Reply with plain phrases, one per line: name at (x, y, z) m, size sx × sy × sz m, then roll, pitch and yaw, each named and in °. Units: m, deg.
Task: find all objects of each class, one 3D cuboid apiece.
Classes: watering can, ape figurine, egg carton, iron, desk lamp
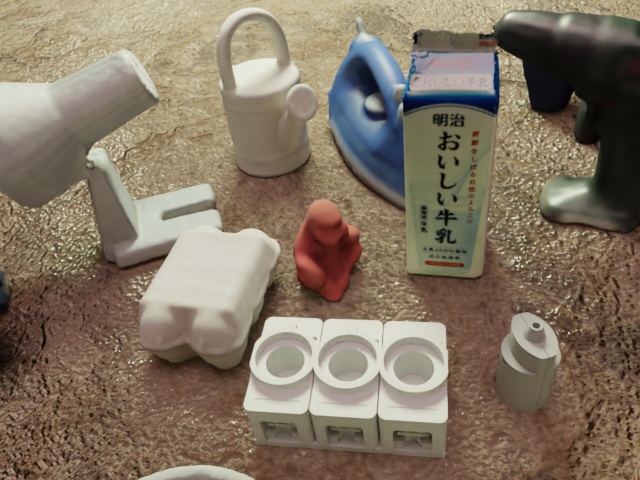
watering can at (-0.065, -0.181, 0.695) m, size 0.172 × 0.194 × 0.101 m, roll 17°, pitch 48°, yaw 26°
ape figurine at (0.005, 0.002, 0.559) m, size 0.078 × 0.092 × 0.076 m, roll -26°, pitch 45°, yaw -18°
egg carton at (-0.101, 0.049, 0.542) m, size 0.107 × 0.069 × 0.150 m, roll 4°, pitch 43°, yaw 13°
iron at (0.082, -0.158, 0.686) m, size 0.118 × 0.142 × 0.257 m, roll -14°, pitch 42°, yaw -6°
desk lamp at (-0.228, -0.081, 0.597) m, size 0.203 × 0.214 × 0.117 m, roll -17°, pitch 43°, yaw -9°

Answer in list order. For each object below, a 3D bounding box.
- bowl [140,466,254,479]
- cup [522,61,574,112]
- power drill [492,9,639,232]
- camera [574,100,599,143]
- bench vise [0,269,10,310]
bowl at (-0.081, 0.228, 0.337) m, size 0.167 × 0.075 × 0.167 m, roll -4°, pitch 42°, yaw 4°
cup at (0.320, -0.219, 0.750) m, size 0.117 × 0.095 × 0.092 m, roll 7°, pitch 44°, yaw 16°
power drill at (0.276, -0.114, 0.556) m, size 0.229 × 0.209 × 0.076 m, roll 10°, pitch 45°, yaw 19°
camera at (0.361, -0.141, 0.653) m, size 0.142 × 0.101 × 0.137 m, roll 26°, pitch 52°, yaw 32°
bench vise at (-0.366, 0.024, 0.498) m, size 0.122 × 0.220 × 0.206 m, roll -31°, pitch 46°, yaw -23°
